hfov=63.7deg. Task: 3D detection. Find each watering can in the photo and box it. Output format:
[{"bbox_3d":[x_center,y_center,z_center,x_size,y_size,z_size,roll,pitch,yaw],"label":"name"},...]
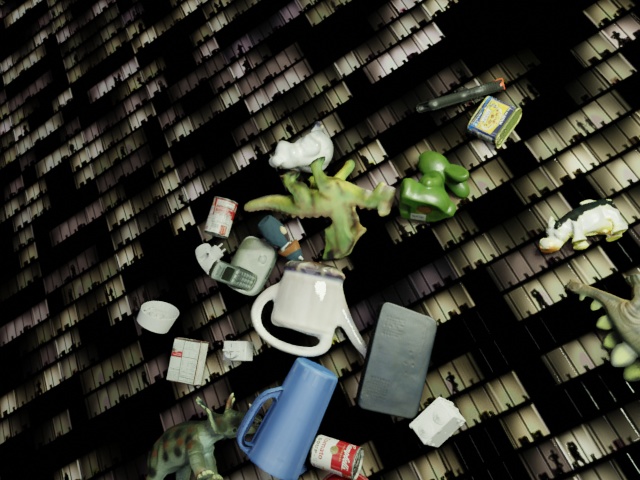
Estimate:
[{"bbox_3d":[0.009,0.170,1.225,0.348,0.103,0.226,11,79,11],"label":"watering can"}]

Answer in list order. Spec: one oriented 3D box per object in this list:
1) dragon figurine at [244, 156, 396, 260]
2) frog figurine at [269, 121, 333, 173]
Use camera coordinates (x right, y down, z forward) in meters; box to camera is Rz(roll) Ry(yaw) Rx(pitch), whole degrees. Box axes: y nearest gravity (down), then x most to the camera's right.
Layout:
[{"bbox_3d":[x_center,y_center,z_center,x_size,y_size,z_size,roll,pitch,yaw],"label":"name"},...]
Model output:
[{"bbox_3d":[0.004,-0.066,1.301,0.407,0.122,0.245,-25,75,23],"label":"dragon figurine"},{"bbox_3d":[-0.045,-0.218,1.324,0.135,0.162,0.122,-31,96,47],"label":"frog figurine"}]
